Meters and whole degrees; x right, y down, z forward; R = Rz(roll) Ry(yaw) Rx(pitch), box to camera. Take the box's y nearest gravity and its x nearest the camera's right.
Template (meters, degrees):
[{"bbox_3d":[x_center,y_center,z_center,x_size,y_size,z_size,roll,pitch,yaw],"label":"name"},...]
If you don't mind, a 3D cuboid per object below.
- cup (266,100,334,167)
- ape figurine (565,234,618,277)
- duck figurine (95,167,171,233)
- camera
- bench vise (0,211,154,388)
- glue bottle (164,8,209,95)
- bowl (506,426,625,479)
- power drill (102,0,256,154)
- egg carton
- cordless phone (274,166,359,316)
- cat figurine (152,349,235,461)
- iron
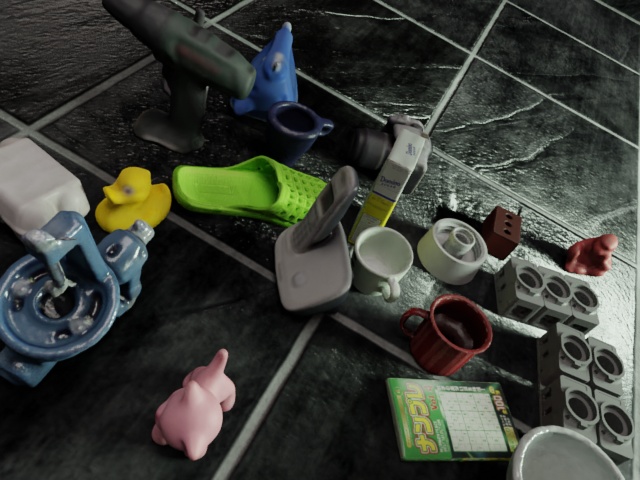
[{"bbox_3d":[-0.042,-0.169,0.955,0.118,0.095,0.091,-4,53,-27],"label":"cup"},{"bbox_3d":[0.498,0.023,1.036,0.077,0.092,0.076,44,47,16],"label":"ape figurine"},{"bbox_3d":[-0.247,-0.062,0.770,0.105,0.086,0.077,-24,63,-38],"label":"duck figurine"},{"bbox_3d":[0.124,-0.173,1.031,0.137,0.100,0.143,13,47,-14],"label":"camera"},{"bbox_3d":[-0.256,0.025,0.594,0.121,0.219,0.207,19,45,-8],"label":"bench vise"},{"bbox_3d":[-0.211,-0.300,0.938,0.078,0.173,0.037,36,46,9],"label":"glue bottle"},{"bbox_3d":[0.288,0.316,0.690,0.168,0.074,0.167,13,47,-14],"label":"bowl"},{"bbox_3d":[-0.218,-0.240,0.856,0.230,0.208,0.075,19,45,-8],"label":"power drill"},{"bbox_3d":[-0.373,-0.063,0.725,0.150,0.069,0.107,37,46,9],"label":"egg carton"},{"bbox_3d":[0.007,0.003,0.761,0.094,0.185,0.147,4,49,-21],"label":"cordless phone"},{"bbox_3d":[-0.127,0.171,0.596,0.067,0.117,0.128,26,45,-1],"label":"cat figurine"},{"bbox_3d":[-0.080,-0.320,1.038,0.119,0.141,0.258,16,46,-11],"label":"iron"}]
